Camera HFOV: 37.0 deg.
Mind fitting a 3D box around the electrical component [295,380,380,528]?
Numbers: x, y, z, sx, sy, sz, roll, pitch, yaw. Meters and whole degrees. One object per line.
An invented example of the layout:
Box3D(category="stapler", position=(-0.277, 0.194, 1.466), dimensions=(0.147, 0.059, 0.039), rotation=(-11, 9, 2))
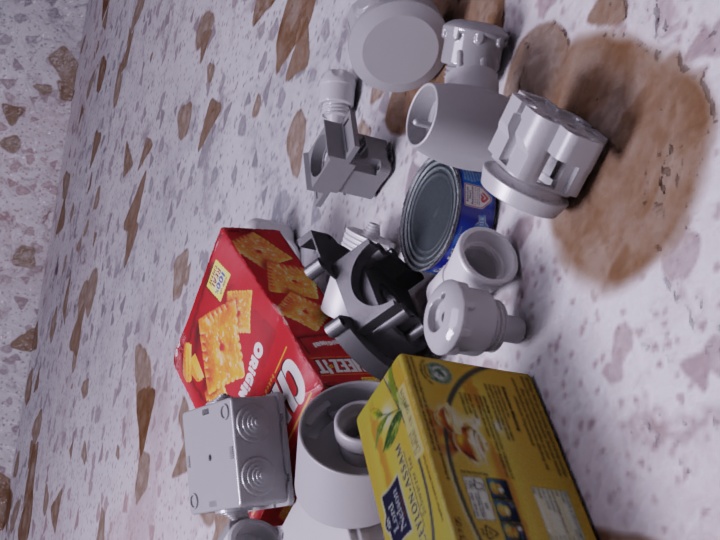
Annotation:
Box3D(category="electrical component", position=(0.002, 0.127, 0.756), dimensions=(0.099, 0.099, 0.064), rotation=(-110, 14, -50))

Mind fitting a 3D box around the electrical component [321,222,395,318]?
Box3D(category="electrical component", position=(0.000, 0.000, 0.882), dimensions=(0.043, 0.043, 0.081), rotation=(45, 120, 62))

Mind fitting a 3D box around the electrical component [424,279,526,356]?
Box3D(category="electrical component", position=(0.074, 0.033, 0.678), dimensions=(0.048, 0.062, 0.048), rotation=(-39, 45, 55))

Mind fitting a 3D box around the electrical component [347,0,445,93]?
Box3D(category="electrical component", position=(0.029, -0.187, 0.858), dimensions=(0.051, 0.080, 0.080), rotation=(-100, 31, -49))

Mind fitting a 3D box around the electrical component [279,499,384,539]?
Box3D(category="electrical component", position=(-0.010, 0.205, 0.796), dimensions=(0.108, 0.056, 0.108), rotation=(-64, 28, 30))

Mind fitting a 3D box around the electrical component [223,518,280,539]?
Box3D(category="electrical component", position=(-0.068, 0.270, 0.844), dimensions=(0.138, 0.052, 0.073), rotation=(48, 127, 23))

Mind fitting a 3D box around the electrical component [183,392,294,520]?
Box3D(category="electrical component", position=(-0.099, 0.147, 0.854), dimensions=(0.100, 0.048, 0.099), rotation=(-23, 69, 51))

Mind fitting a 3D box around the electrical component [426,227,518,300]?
Box3D(category="electrical component", position=(0.072, 0.006, 0.724), dimensions=(0.065, 0.044, 0.044), rotation=(126, 146, -53))

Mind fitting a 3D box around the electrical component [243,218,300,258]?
Box3D(category="electrical component", position=(-0.097, -0.001, 1.085), dimensions=(0.059, 0.054, 0.095), rotation=(-48, 38, 49))

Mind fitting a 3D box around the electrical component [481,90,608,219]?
Box3D(category="electrical component", position=(0.109, -0.068, 0.654), dimensions=(0.057, 0.058, 0.078), rotation=(-66, 27, 21))

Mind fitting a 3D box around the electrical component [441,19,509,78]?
Box3D(category="electrical component", position=(0.079, -0.147, 0.773), dimensions=(0.048, 0.048, 0.062), rotation=(-142, 59, -64))

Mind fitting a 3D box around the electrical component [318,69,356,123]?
Box3D(category="electrical component", position=(-0.022, -0.156, 1.013), dimensions=(0.035, 0.035, 0.061), rotation=(164, 112, -64))

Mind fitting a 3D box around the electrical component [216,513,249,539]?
Box3D(category="electrical component", position=(-0.107, 0.258, 0.995), dimensions=(0.047, 0.055, 0.055), rotation=(-61, 29, 27))

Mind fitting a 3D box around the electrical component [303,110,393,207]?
Box3D(category="electrical component", position=(-0.010, -0.092, 0.919), dimensions=(0.081, 0.064, 0.042), rotation=(-53, 36, 45))

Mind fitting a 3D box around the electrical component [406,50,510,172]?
Box3D(category="electrical component", position=(0.075, -0.111, 0.722), dimensions=(0.043, 0.077, 0.079), rotation=(-34, 49, 58))
